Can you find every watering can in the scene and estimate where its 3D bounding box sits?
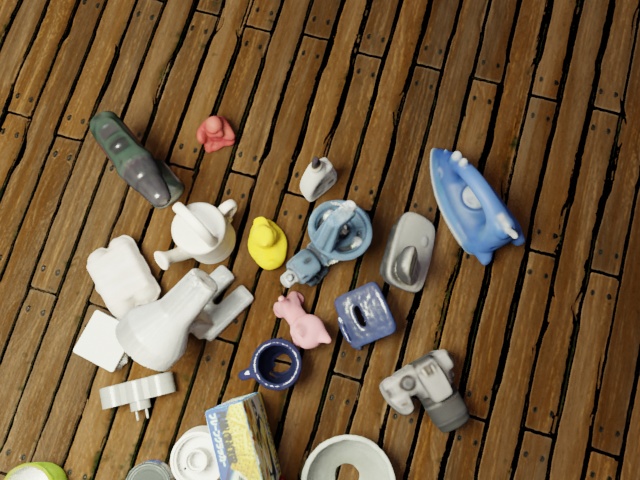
[{"bbox_3d":[-0.225,-0.012,1.058,0.101,0.194,0.173,25,81,6],"label":"watering can"}]

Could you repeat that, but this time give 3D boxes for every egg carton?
[{"bbox_3d":[-0.380,0.072,1.108,0.107,0.069,0.150,-32,80,-5],"label":"egg carton"}]

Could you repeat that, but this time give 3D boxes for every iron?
[{"bbox_3d":[0.290,-0.088,1.088,0.118,0.141,0.258,-30,80,-4],"label":"iron"}]

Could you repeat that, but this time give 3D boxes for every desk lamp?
[{"bbox_3d":[-0.238,0.128,1.021,0.118,0.213,0.203,44,83,9],"label":"desk lamp"}]

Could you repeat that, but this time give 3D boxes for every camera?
[{"bbox_3d":[0.199,0.285,1.039,0.143,0.101,0.137,-30,80,-4],"label":"camera"}]

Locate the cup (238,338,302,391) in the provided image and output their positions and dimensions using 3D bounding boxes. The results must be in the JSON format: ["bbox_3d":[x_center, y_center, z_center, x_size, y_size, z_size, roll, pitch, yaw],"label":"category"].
[{"bbox_3d":[-0.088,0.234,1.058,0.118,0.095,0.091,-19,79,-2],"label":"cup"}]

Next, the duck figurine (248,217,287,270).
[{"bbox_3d":[-0.104,0.003,1.107,0.077,0.086,0.104,-15,79,-1],"label":"duck figurine"}]

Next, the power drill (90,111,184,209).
[{"bbox_3d":[-0.330,-0.131,1.075,0.075,0.208,0.229,-41,81,-6],"label":"power drill"}]

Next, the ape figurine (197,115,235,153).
[{"bbox_3d":[-0.209,-0.220,1.149,0.077,0.092,0.076,20,80,5],"label":"ape figurine"}]

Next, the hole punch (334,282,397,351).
[{"bbox_3d":[0.083,0.144,1.074,0.101,0.091,0.108,-23,79,-3],"label":"hole punch"}]

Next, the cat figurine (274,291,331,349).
[{"bbox_3d":[-0.036,0.153,1.061,0.067,0.118,0.127,-38,80,-6],"label":"cat figurine"}]

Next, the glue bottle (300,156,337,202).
[{"bbox_3d":[-0.004,-0.125,1.085,0.078,0.173,0.037,-39,80,-6],"label":"glue bottle"}]

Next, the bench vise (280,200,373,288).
[{"bbox_3d":[0.020,0.009,1.035,0.121,0.220,0.207,28,81,7],"label":"bench vise"}]

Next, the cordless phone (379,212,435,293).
[{"bbox_3d":[0.169,0.015,1.049,0.094,0.185,0.148,12,80,4],"label":"cordless phone"}]

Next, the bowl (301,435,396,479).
[{"bbox_3d":[0.050,0.432,1.028,0.167,0.075,0.167,0,79,1],"label":"bowl"}]
